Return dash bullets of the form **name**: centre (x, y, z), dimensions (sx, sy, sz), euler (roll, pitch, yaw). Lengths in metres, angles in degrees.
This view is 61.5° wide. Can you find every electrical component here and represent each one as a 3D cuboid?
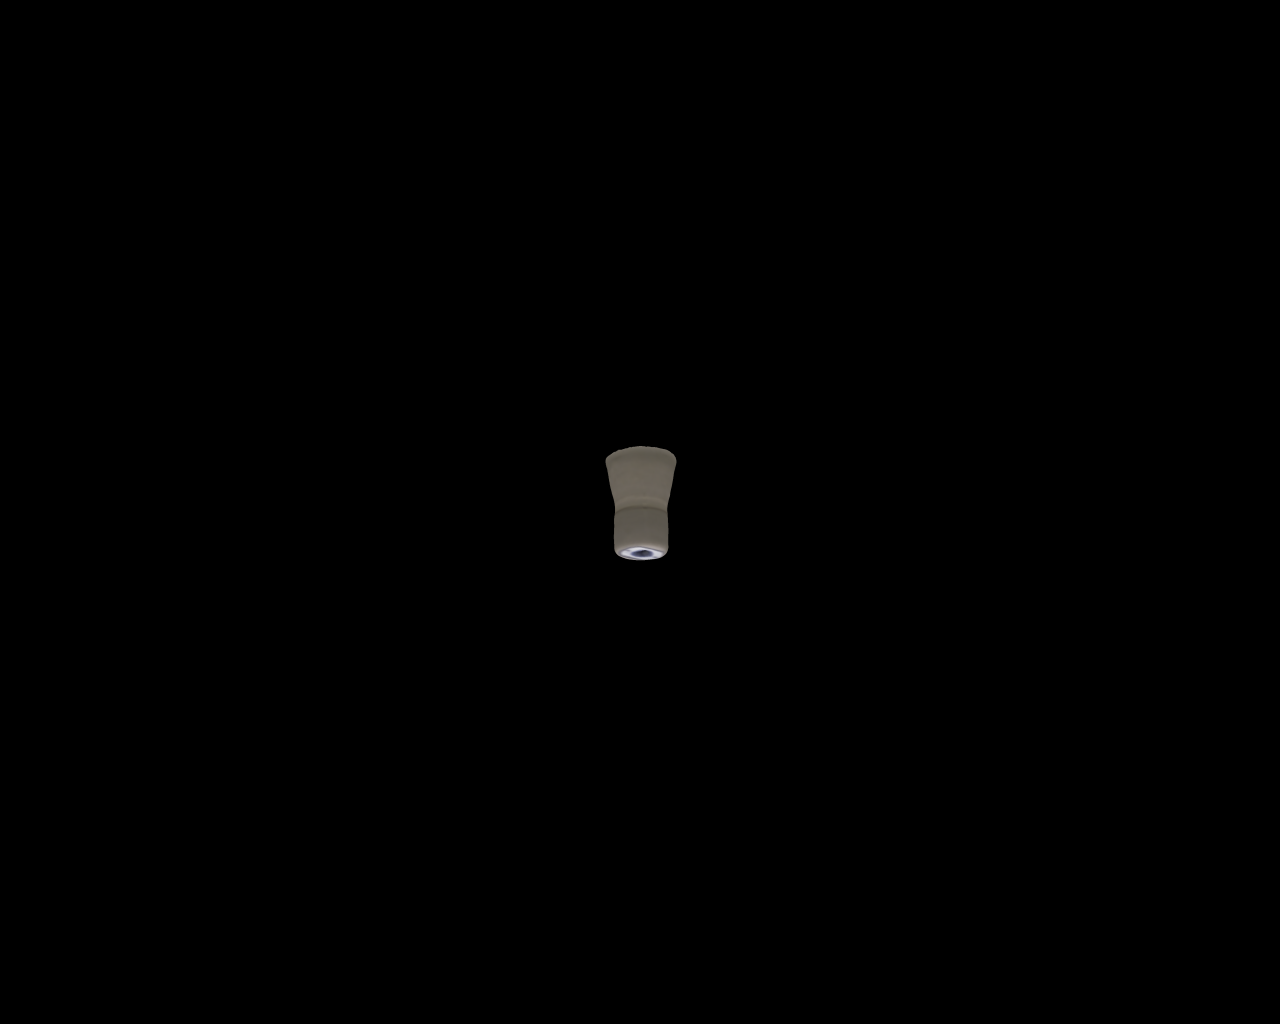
- **electrical component**: centre (0.001, -0.003, 0.650), dimensions (0.044, 0.065, 0.044), euler (0, -19, 0)
